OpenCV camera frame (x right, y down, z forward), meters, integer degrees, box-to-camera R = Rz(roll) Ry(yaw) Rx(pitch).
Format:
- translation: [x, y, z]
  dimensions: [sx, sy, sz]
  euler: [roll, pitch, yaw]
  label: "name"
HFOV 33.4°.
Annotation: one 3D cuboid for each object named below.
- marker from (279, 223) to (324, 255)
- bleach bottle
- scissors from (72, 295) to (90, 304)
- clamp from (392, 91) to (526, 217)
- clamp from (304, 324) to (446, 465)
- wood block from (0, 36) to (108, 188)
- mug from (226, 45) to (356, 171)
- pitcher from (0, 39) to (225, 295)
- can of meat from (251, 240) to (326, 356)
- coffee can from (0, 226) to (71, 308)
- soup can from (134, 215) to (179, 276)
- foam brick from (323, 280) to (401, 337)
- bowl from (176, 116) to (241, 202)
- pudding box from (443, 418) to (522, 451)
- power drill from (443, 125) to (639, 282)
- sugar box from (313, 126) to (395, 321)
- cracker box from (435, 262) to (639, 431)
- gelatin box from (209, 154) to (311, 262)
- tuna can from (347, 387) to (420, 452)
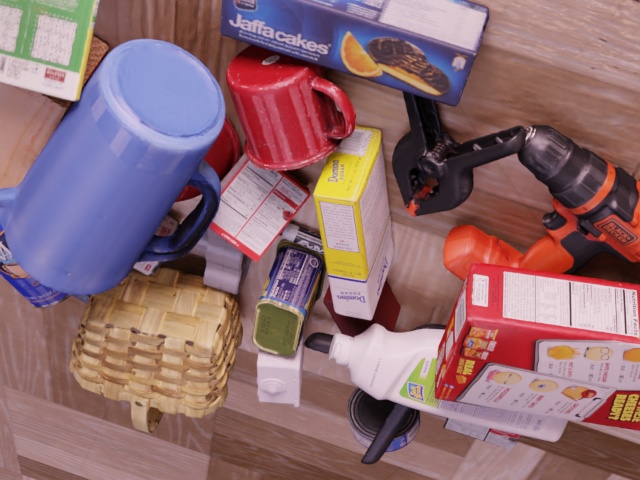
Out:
- translation: [-0.007, 0.001, 1.099]
  dimensions: [0.121, 0.020, 0.020]
  euler: [22, 143, -2]
  label: "marker"
- translation: [0.135, 0.132, 1.098]
  dimensions: [0.250, 0.068, 0.103]
  euler: [14, 106, -5]
  label: "bleach bottle"
- translation: [-0.308, 0.070, 1.334]
  dimensions: [0.201, 0.016, 0.096]
  euler: [41, 140, -24]
  label: "scissors"
- translation: [0.097, -0.083, 0.922]
  dimensions: [0.120, 0.039, 0.172]
  euler: [47, 148, 8]
  label: "clamp"
- translation: [0.102, 0.158, 1.179]
  dimensions: [0.210, 0.036, 0.164]
  euler: [-16, 100, 20]
  label: "clamp"
- translation: [-0.289, -0.123, 1.019]
  dimensions: [0.090, 0.090, 0.206]
  euler: [31, 143, -12]
  label: "wood block"
- translation: [-0.021, -0.116, 0.897]
  dimensions: [0.117, 0.093, 0.081]
  euler: [18, 143, 35]
  label: "mug"
- translation: [-0.168, -0.059, 0.929]
  dimensions: [0.145, 0.149, 0.243]
  euler: [54, 137, 7]
  label: "pitcher"
- translation: [-0.034, 0.064, 1.138]
  dimensions: [0.057, 0.084, 0.102]
  euler: [17, 143, 5]
  label: "can of meat"
- translation: [-0.325, -0.008, 1.171]
  dimensions: [0.103, 0.102, 0.140]
  euler: [-9, 134, 34]
  label: "coffee can"
- translation: [-0.209, -0.014, 1.137]
  dimensions: [0.102, 0.068, 0.069]
  euler: [30, 143, -13]
  label: "soup can"
- translation: [0.045, 0.068, 1.131]
  dimensions: [0.051, 0.053, 0.078]
  euler: [-2, 137, 28]
  label: "foam brick"
- translation: [-0.161, -0.086, 1.034]
  dimensions: [0.162, 0.055, 0.162]
  euler: [14, 143, 10]
  label: "bowl"
- translation: [0.197, 0.190, 1.225]
  dimensions: [0.090, 0.039, 0.114]
  euler: [18, 141, 6]
  label: "pudding box"
- translation: [0.198, -0.011, 0.953]
  dimensions: [0.184, 0.057, 0.188]
  euler: [36, 141, -19]
  label: "power drill"
- translation: [0.034, -0.013, 1.000]
  dimensions: [0.048, 0.093, 0.176]
  euler: [11, 142, 14]
  label: "sugar box"
- translation: [0.225, 0.100, 0.983]
  dimensions: [0.213, 0.072, 0.164]
  euler: [8, 146, 0]
  label: "cracker box"
- translation: [-0.064, -0.035, 1.032]
  dimensions: [0.073, 0.030, 0.089]
  euler: [37, 96, -21]
  label: "gelatin box"
- translation: [0.076, 0.207, 1.263]
  dimensions: [0.086, 0.086, 0.034]
  euler: [10, 143, 15]
  label: "tuna can"
